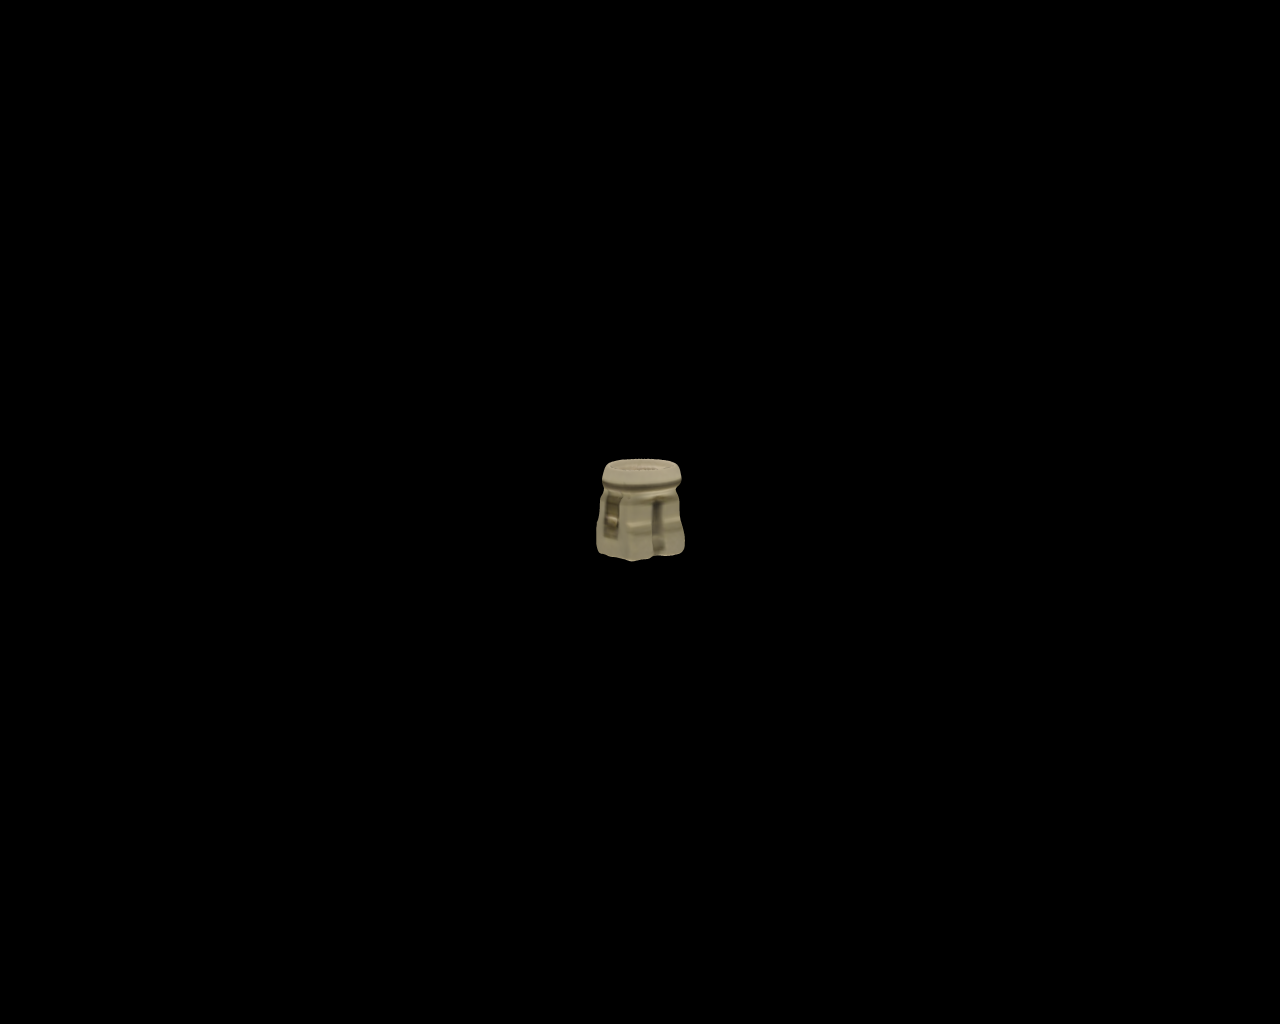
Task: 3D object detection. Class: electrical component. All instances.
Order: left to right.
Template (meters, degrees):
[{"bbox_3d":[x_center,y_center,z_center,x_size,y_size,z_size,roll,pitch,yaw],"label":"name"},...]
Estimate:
[{"bbox_3d":[0.001,-0.003,0.650,0.066,0.055,0.048,-8,13,-39],"label":"electrical component"}]
